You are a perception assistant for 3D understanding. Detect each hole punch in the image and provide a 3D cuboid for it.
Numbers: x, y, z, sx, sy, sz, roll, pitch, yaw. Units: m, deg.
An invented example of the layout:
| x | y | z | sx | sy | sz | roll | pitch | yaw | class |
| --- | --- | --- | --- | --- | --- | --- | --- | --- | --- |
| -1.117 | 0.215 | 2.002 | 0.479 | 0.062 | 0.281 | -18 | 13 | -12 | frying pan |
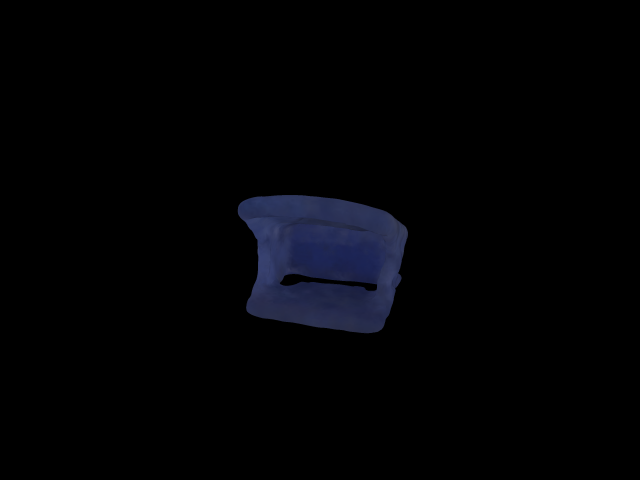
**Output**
| x | y | z | sx | sy | sz | roll | pitch | yaw | class |
| --- | --- | --- | --- | --- | --- | --- | --- | --- | --- |
| 0.004 | 0.001 | 0.400 | 0.108 | 0.091 | 0.101 | 6 | 23 | 15 | hole punch |
